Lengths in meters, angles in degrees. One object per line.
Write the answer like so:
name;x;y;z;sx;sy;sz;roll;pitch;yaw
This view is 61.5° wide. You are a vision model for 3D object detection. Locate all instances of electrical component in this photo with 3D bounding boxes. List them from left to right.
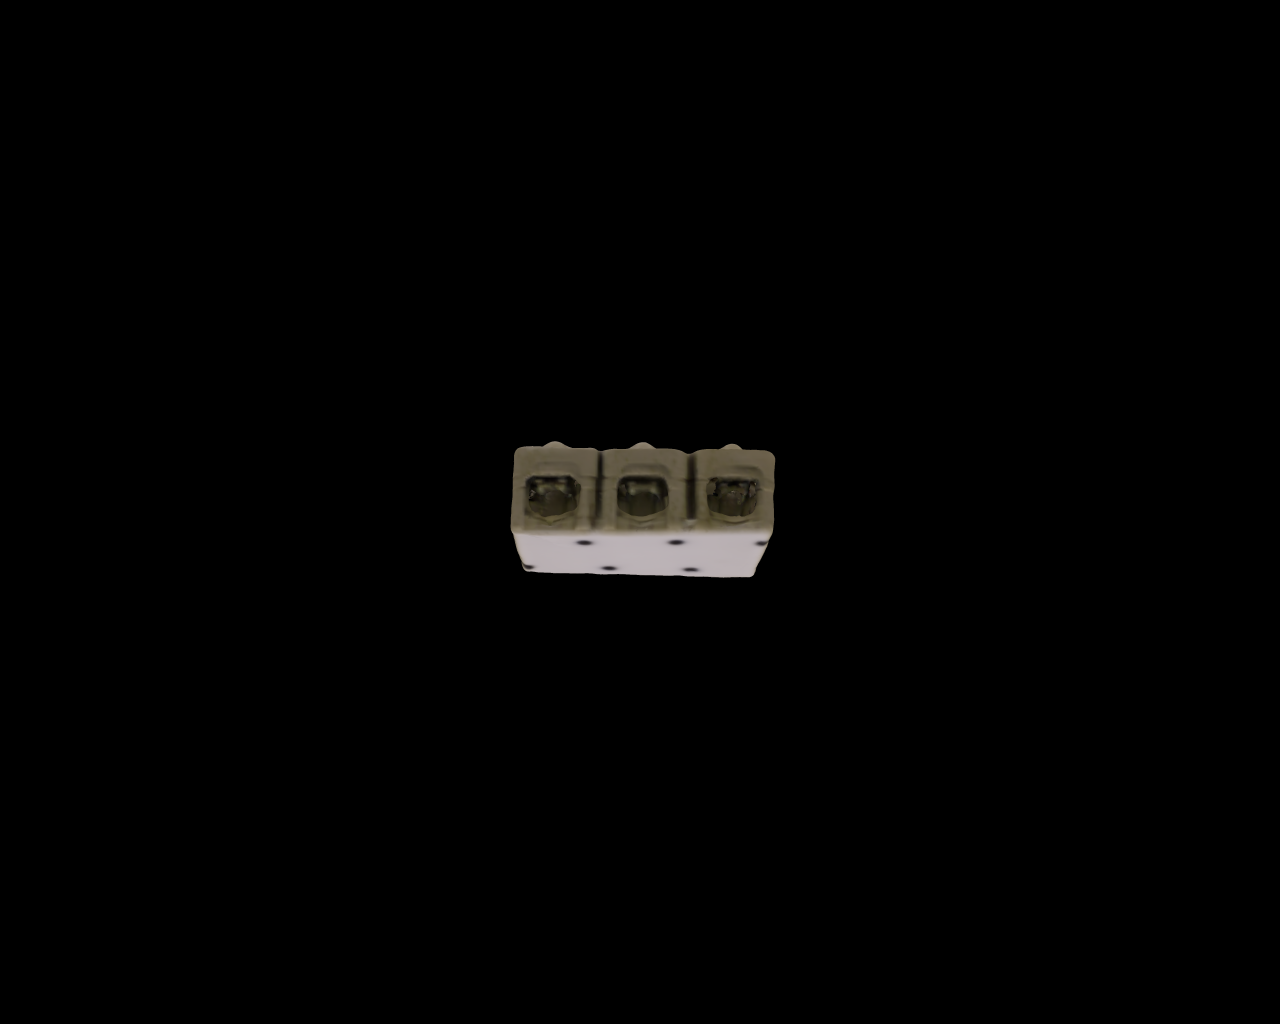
electrical component;0.001;-0.003;0.650;0.150;0.062;0.089;1;-19;-2
